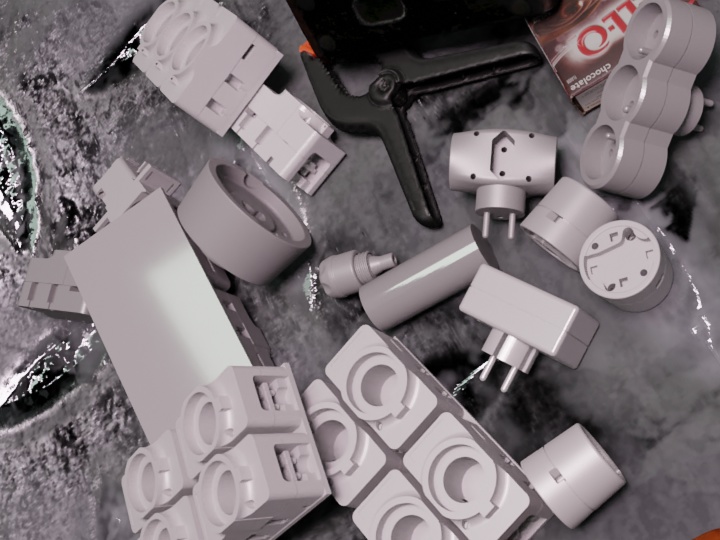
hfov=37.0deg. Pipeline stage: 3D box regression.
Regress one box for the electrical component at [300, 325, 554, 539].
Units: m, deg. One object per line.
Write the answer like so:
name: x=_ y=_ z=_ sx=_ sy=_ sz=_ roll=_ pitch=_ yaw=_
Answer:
electrical component: x=0.035 y=0.139 z=0.771 sx=0.105 sy=0.060 sz=0.186 roll=-49 pitch=56 yaw=7

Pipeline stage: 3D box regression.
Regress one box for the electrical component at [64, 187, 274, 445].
electrical component: x=-0.155 y=0.041 z=0.899 sx=0.105 sy=0.060 sz=0.186 roll=-34 pitch=69 yaw=11

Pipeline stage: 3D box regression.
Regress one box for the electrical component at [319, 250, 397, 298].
electrical component: x=0.000 y=0.000 z=0.856 sx=0.061 sy=0.035 sz=0.035 roll=-17 pitch=65 yaw=22

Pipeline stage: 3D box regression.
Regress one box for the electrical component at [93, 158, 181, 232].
electrical component: x=-0.213 y=-0.067 z=1.002 sx=0.081 sy=0.042 sz=0.063 roll=-47 pitch=53 yaw=8

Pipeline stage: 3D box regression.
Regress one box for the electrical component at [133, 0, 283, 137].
electrical component: x=-0.143 y=-0.192 z=0.961 sx=0.089 sy=0.062 sz=0.150 roll=-52 pitch=35 yaw=5

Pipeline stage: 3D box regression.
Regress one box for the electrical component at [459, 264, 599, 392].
electrical component: x=0.111 y=0.049 z=0.765 sx=0.083 sy=0.047 sz=0.075 roll=27 pitch=89 yaw=35

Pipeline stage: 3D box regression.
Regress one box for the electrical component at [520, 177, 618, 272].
electrical component: x=0.150 y=-0.033 z=0.768 sx=0.055 sy=0.055 sz=0.047 roll=38 pitch=91 yaw=34

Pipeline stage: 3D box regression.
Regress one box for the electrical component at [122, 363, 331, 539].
electrical component: x=-0.111 y=0.162 z=0.808 sx=0.186 sy=0.060 sz=0.105 roll=-45 pitch=53 yaw=37

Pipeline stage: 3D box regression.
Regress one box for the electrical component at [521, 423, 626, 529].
electrical component: x=0.142 y=0.135 z=0.713 sx=0.047 sy=0.055 sz=0.055 roll=-40 pitch=58 yaw=8

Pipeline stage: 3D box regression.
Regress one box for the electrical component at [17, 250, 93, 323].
electrical component: x=-0.264 y=0.016 z=0.997 sx=0.089 sy=0.050 sz=0.055 roll=4 pitch=76 yaw=32

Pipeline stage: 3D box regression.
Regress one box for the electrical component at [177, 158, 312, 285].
electrical component: x=-0.100 y=-0.034 z=0.887 sx=0.060 sy=0.108 sz=0.108 roll=-48 pitch=56 yaw=15

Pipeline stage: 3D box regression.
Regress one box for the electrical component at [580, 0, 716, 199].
electrical component: x=0.213 y=-0.115 z=0.751 sx=0.052 sy=0.074 sz=0.138 roll=-125 pitch=49 yaw=-62

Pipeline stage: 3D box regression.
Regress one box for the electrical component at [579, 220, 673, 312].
electrical component: x=0.185 y=-0.001 z=0.739 sx=0.055 sy=0.047 sz=0.055 roll=-10 pitch=68 yaw=27

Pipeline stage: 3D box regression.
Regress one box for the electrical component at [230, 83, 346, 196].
electrical component: x=-0.060 y=-0.116 z=0.923 sx=0.055 sy=0.050 sz=0.089 roll=-50 pitch=56 yaw=7

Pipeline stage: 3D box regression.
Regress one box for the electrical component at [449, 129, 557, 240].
electrical component: x=0.105 y=-0.061 z=0.797 sx=0.077 sy=0.043 sz=0.079 roll=4 pitch=79 yaw=11
